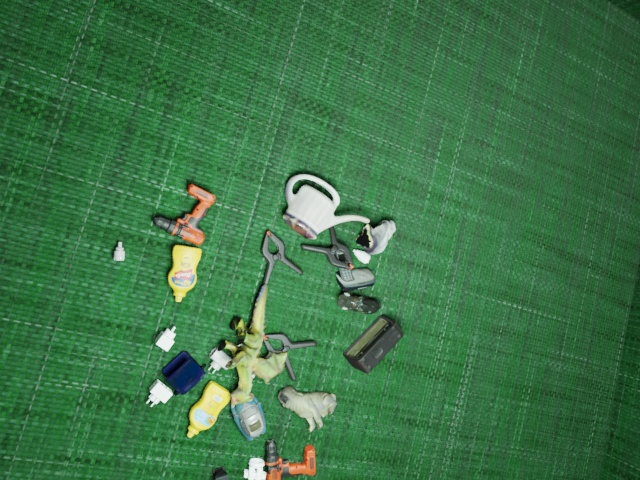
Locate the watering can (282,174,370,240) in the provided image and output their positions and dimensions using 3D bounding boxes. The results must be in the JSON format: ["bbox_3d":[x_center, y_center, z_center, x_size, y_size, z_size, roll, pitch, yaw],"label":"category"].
[{"bbox_3d":[0.006,-0.097,1.936,0.346,0.103,0.226,35,77,-7],"label":"watering can"}]

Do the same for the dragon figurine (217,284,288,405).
[{"bbox_3d":[-0.216,0.389,1.836,0.239,0.122,0.416,43,66,-30],"label":"dragon figurine"}]

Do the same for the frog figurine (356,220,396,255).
[{"bbox_3d":[0.242,-0.011,2.038,0.160,0.125,0.134,-8,126,-30],"label":"frog figurine"}]
